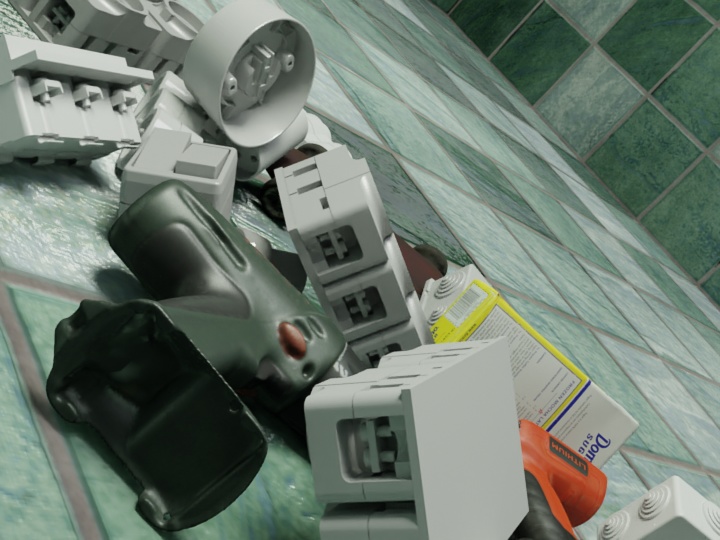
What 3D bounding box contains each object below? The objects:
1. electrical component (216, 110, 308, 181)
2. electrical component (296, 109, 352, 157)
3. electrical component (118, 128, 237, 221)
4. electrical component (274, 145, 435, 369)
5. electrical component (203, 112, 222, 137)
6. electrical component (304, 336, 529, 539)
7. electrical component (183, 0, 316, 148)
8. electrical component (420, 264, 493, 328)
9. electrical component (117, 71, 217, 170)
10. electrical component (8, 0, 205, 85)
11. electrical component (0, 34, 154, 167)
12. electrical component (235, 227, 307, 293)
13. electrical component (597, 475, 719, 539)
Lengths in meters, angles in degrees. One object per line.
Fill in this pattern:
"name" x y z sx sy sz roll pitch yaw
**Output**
"electrical component" -0.090 -0.120 0.865 0.079 0.044 0.077 54 39 -8
"electrical component" -0.053 -0.124 1.027 0.138 0.052 0.074 50 28 23
"electrical component" -0.115 -0.053 0.695 0.062 0.061 0.096 9 22 -2
"electrical component" 0.000 0.000 0.747 0.089 0.062 0.150 -108 176 -57
"electrical component" -0.123 -0.134 0.928 0.079 0.044 0.077 50 19 21
"electrical component" 0.033 0.100 0.561 0.186 0.060 0.105 -10 93 -69
"electrical component" -0.080 -0.149 0.797 0.064 0.099 0.099 43 17 19
"electrical component" 0.091 0.055 0.879 0.099 0.048 0.099 49 35 -21
"electrical component" -0.132 -0.094 0.803 0.074 0.052 0.138 36 19 -21
"electrical component" -0.208 -0.220 0.919 0.105 0.060 0.186 49 18 17
"electrical component" -0.190 -0.101 0.667 0.121 0.079 0.063 -12 86 -69
"electrical component" -0.070 0.000 0.734 0.055 0.045 0.045 28 23 -39
"electrical component" 0.240 0.215 0.822 0.100 0.100 0.048 39 31 -13
